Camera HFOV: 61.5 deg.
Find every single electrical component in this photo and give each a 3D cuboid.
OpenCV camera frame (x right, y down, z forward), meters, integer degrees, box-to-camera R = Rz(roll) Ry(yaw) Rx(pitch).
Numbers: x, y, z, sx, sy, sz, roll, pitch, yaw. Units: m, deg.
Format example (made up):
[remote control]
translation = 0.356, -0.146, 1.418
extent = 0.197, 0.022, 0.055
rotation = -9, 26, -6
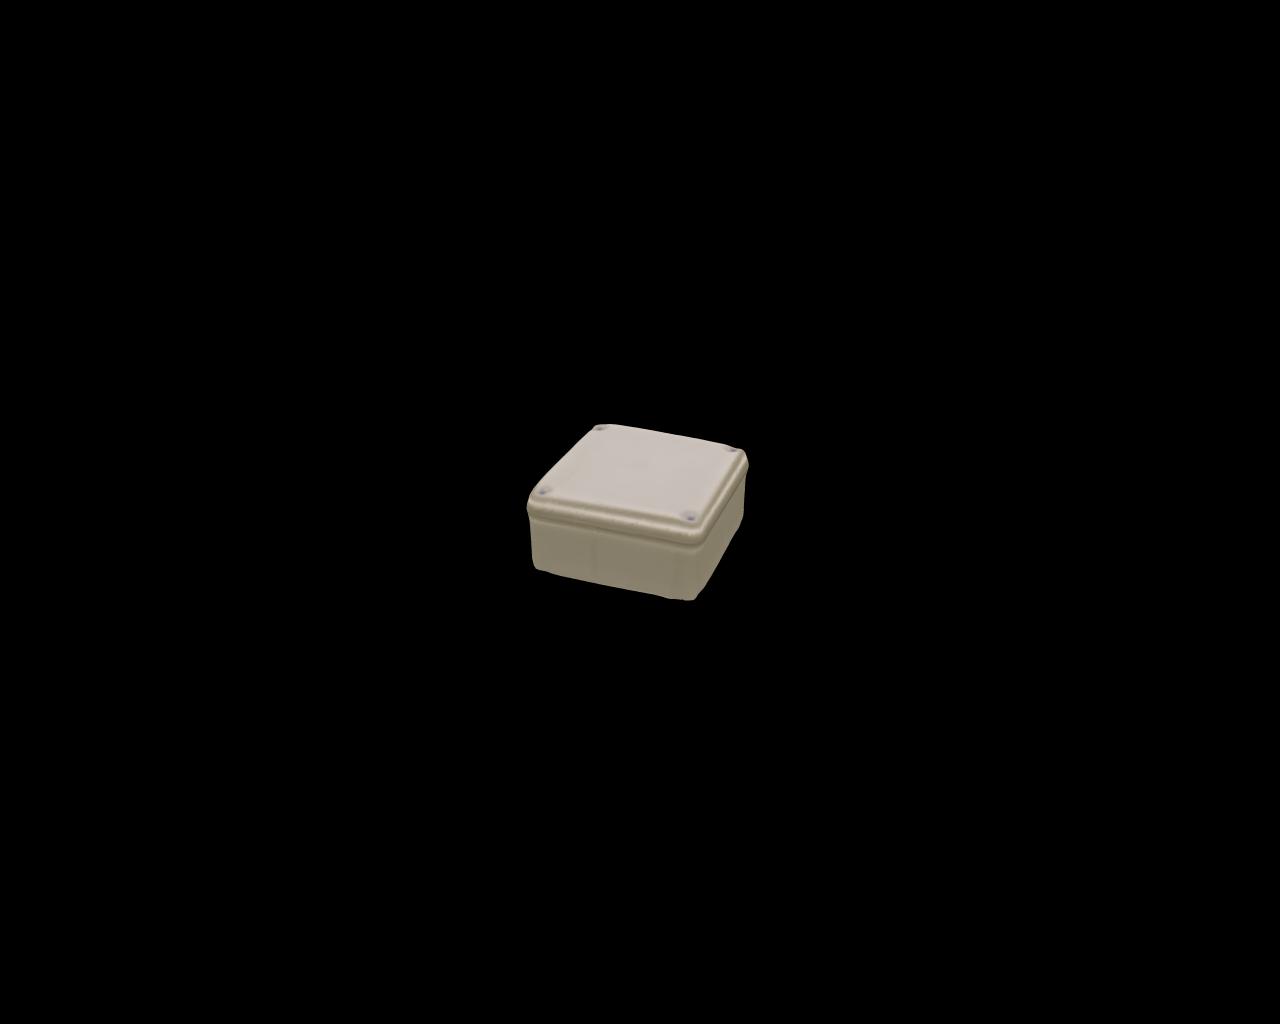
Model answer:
[electrical component]
translation = 0.001, -0.003, 0.650
extent = 0.109, 0.056, 0.109
rotation = 11, 32, 18
